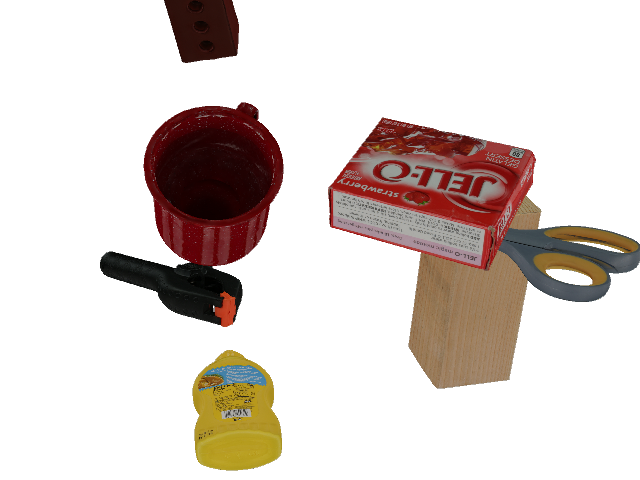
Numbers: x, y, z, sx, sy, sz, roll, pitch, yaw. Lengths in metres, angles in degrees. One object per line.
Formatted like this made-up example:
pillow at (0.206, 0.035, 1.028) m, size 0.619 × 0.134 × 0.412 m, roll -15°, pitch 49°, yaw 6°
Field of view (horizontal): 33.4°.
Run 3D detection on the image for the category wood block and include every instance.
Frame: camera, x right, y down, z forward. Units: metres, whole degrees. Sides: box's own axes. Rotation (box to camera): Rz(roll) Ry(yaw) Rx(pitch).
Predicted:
wood block at (0.160, 0.045, 1.140) m, size 0.090 × 0.206 × 0.090 m, roll -4°, pitch 29°, yaw -16°

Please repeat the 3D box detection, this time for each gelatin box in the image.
gelatin box at (0.058, -0.027, 0.556) m, size 0.089 × 0.030 × 0.073 m, roll 15°, pitch 42°, yaw 20°

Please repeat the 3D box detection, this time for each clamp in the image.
clamp at (-0.121, 0.038, 1.030) m, size 0.120 × 0.039 × 0.172 m, roll -18°, pitch 31°, yaw -38°

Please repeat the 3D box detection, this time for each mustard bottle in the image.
mustard bottle at (-0.101, 0.187, 1.249) m, size 0.096 × 0.058 × 0.191 m, roll -5°, pitch 28°, yaw -6°

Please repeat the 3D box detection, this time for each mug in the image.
mug at (-0.072, -0.044, 0.750) m, size 0.093 × 0.117 × 0.081 m, roll 19°, pitch -26°, yaw 2°

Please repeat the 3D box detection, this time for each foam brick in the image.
foam brick at (-0.106, -0.206, 0.953) m, size 0.053 × 0.051 × 0.078 m, roll -7°, pitch -42°, yaw 5°

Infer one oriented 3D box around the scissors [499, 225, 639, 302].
scissors at (0.125, 0.007, 0.764) m, size 0.202 × 0.016 × 0.096 m, roll 6°, pitch 30°, yaw 14°
